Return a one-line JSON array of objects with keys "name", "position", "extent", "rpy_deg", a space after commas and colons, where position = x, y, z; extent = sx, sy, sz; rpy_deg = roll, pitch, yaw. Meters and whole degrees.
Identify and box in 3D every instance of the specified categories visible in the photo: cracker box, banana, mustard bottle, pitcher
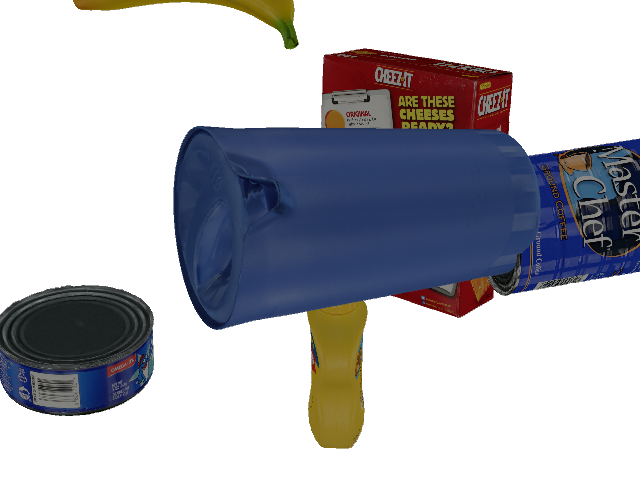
[{"name": "cracker box", "position": [0.082, -0.057, 0.970], "extent": [0.164, 0.214, 0.071], "rpy_deg": [17, 25, 36]}, {"name": "banana", "position": [-0.102, -0.201, 0.860], "extent": [0.198, 0.069, 0.037], "rpy_deg": [12, -41, 16]}, {"name": "mustard bottle", "position": [0.016, 0.108, 1.046], "extent": [0.058, 0.192, 0.096], "rpy_deg": [2, 37, 2]}, {"name": "pitcher", "position": [0.022, -0.016, 0.752], "extent": [0.242, 0.145, 0.149], "rpy_deg": [-5, 33, -25]}]

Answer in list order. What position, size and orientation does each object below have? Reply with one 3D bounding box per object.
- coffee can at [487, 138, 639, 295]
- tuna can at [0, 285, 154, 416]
[{"name": "coffee can", "position": [0.197, -0.019, 0.807], "extent": [0.140, 0.103, 0.103], "rpy_deg": [-9, 1, -8]}, {"name": "tuna can", "position": [-0.135, 0.060, 0.590], "extent": [0.086, 0.034, 0.086], "rpy_deg": [2, 27, -1]}]
